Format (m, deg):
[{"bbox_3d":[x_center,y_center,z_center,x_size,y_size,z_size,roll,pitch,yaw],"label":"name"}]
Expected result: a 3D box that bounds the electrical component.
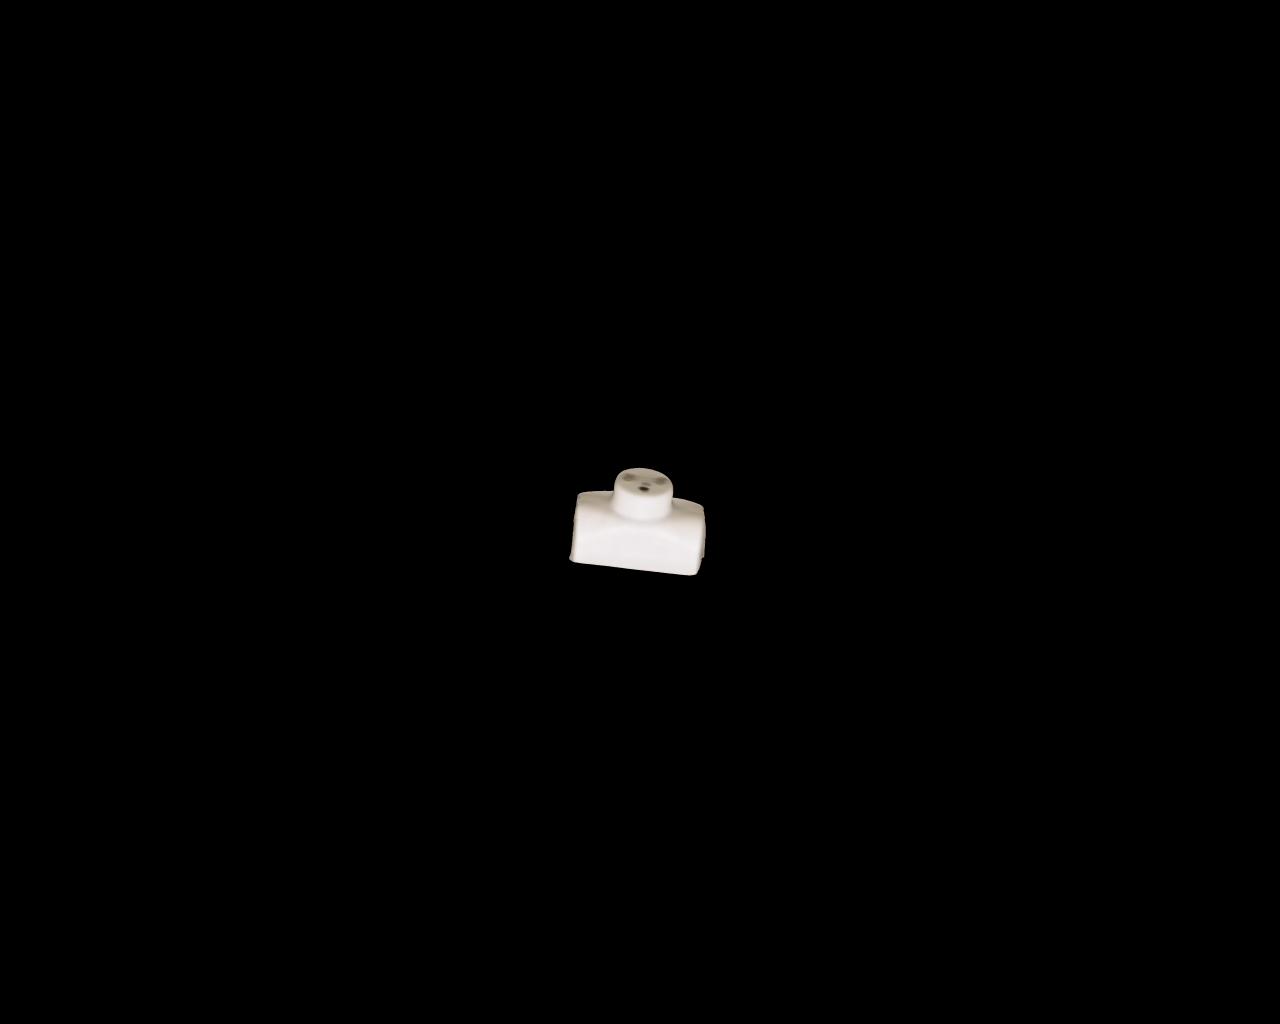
[{"bbox_3d":[0.001,-0.003,0.650,0.077,0.079,0.044,6,27,-3],"label":"electrical component"}]
